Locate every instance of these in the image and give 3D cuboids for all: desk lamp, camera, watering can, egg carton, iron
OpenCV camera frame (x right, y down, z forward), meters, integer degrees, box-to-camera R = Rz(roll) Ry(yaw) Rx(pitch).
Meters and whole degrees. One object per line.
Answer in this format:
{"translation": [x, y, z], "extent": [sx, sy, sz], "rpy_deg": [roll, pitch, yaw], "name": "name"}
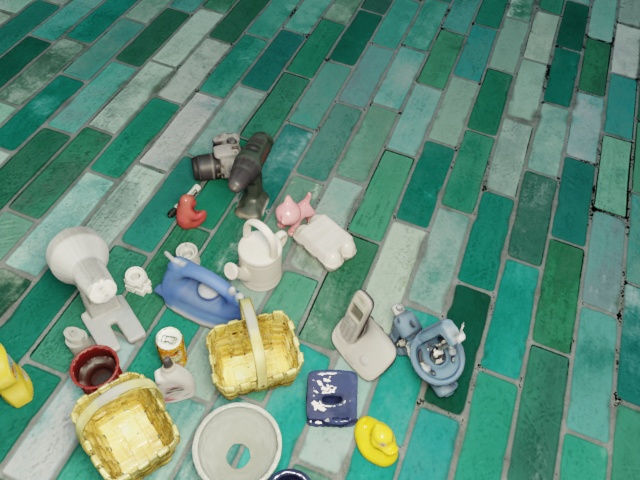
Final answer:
{"translation": [-0.463, 0.101, 1.192], "extent": [0.118, 0.213, 0.202], "rpy_deg": [-31, 62, -24], "name": "desk lamp"}
{"translation": [-0.271, -0.216, 1.513], "extent": [0.137, 0.101, 0.143], "rpy_deg": [-10, 55, -12], "name": "camera"}
{"translation": [-0.138, 0.032, 1.288], "extent": [0.101, 0.194, 0.173], "rpy_deg": [19, 54, 8], "name": "watering can"}
{"translation": [0.013, 0.005, 1.400], "extent": [0.150, 0.069, 0.107], "rpy_deg": [40, 60, 21], "name": "egg carton"}
{"translation": [-0.235, 0.111, 1.252], "extent": [0.258, 0.141, 0.119], "rpy_deg": [24, 55, 11], "name": "iron"}

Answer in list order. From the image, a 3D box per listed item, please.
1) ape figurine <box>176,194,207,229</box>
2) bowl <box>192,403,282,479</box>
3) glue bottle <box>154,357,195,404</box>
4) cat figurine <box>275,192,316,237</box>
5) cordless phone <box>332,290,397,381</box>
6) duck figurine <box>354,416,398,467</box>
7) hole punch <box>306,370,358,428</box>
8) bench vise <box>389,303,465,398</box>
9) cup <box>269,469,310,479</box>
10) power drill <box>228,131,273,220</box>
{"translation": [-0.323, -0.076, 1.411], "extent": [0.076, 0.092, 0.077], "rpy_deg": [-37, 65, -27], "name": "ape figurine"}
{"translation": [-0.155, 0.401, 1.090], "extent": [0.167, 0.075, 0.167], "rpy_deg": [3, 54, -4], "name": "bowl"}
{"translation": [-0.288, 0.268, 1.113], "extent": [0.078, 0.173, 0.037], "rpy_deg": [-14, 56, -15], "name": "glue bottle"}
{"translation": [-0.064, -0.072, 1.418], "extent": [0.067, 0.118, 0.128], "rpy_deg": [38, 59, 21], "name": "cat figurine"}
{"translation": [0.100, 0.196, 1.197], "extent": [0.094, 0.185, 0.147], "rpy_deg": [-33, 63, -25], "name": "cordless phone"}
{"translation": [0.114, 0.386, 1.122], "extent": [0.078, 0.086, 0.104], "rpy_deg": [-29, 62, -24], "name": "duck figurine"}
{"translation": [0.026, 0.321, 1.157], "extent": [0.108, 0.091, 0.101], "rpy_deg": [2, 54, -4], "name": "hole punch"}
{"translation": [0.215, 0.209, 1.178], "extent": [0.207, 0.220, 0.122], "rpy_deg": [34, 58, 18], "name": "bench vise"}
{"translation": [-0.049, 0.481, 1.030], "extent": [0.092, 0.095, 0.117], "rpy_deg": [-24, 60, -21], "name": "cup"}
{"translation": [-0.170, -0.146, 1.406], "extent": [0.075, 0.208, 0.229], "rpy_deg": [13, 54, 4], "name": "power drill"}
